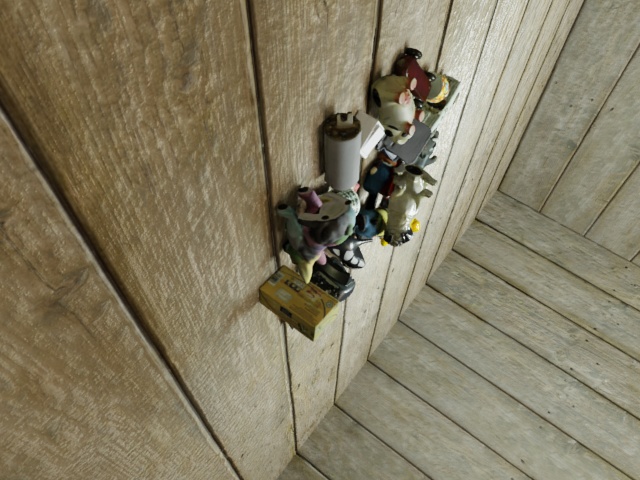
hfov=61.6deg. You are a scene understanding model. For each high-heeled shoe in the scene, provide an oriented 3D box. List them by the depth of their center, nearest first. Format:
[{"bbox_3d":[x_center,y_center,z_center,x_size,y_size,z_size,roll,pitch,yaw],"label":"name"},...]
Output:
[{"bbox_3d":[0.060,0.044,1.550,0.145,0.086,0.248,-9,160,-20],"label":"high-heeled shoe"}]

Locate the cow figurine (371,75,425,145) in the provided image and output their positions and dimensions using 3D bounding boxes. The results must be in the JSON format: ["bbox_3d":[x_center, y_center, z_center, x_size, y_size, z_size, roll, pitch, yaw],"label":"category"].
[{"bbox_3d":[0.164,-0.286,1.207,0.085,0.127,0.194,-53,146,-14],"label":"cow figurine"}]

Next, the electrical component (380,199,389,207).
[{"bbox_3d":[0.245,-0.148,1.692,0.119,0.048,0.074,-42,156,-37],"label":"electrical component"}]

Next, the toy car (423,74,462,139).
[{"bbox_3d":[0.315,-0.362,1.485,0.201,0.074,0.056,-56,164,-1],"label":"toy car"}]

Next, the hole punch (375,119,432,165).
[{"bbox_3d":[0.198,-0.261,1.349,0.142,0.115,0.092,-55,-159,0],"label":"hole punch"}]

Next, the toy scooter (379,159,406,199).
[{"bbox_3d":[0.216,-0.163,1.539,0.135,0.075,0.183,-67,161,-10],"label":"toy scooter"}]

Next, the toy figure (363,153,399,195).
[{"bbox_3d":[0.168,-0.195,1.425,0.154,0.058,0.064,-59,167,-8],"label":"toy figure"}]

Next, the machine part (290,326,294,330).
[{"bbox_3d":[-0.075,0.191,1.479,0.084,0.039,0.138,-51,159,-31],"label":"machine part"}]

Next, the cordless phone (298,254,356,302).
[{"bbox_3d":[-0.014,0.131,1.370,0.184,0.147,0.088,-48,164,-9],"label":"cordless phone"}]

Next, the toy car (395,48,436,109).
[{"bbox_3d":[0.220,-0.377,1.266,0.202,0.053,0.089,11,101,-65],"label":"toy car"}]

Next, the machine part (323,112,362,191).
[{"bbox_3d":[0.045,-0.180,1.123,0.079,0.079,0.243,-48,160,-22],"label":"machine part"}]

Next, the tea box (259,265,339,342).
[{"bbox_3d":[-0.050,0.147,1.266,0.098,0.170,0.068,-42,156,-32],"label":"tea box"}]

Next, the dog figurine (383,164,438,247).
[{"bbox_3d":[0.225,-0.094,1.454,0.172,0.121,0.190,-58,169,-51],"label":"dog figurine"}]

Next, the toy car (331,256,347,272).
[{"bbox_3d":[-0.001,0.124,1.479,0.103,0.109,0.161,1,135,-41],"label":"toy car"}]

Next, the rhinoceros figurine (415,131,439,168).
[{"bbox_3d":[0.301,-0.254,1.639,0.112,0.073,0.190,-4,127,-54],"label":"rhinoceros figurine"}]

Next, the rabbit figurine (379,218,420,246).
[{"bbox_3d":[0.244,-0.059,1.730,0.162,0.122,0.173,-28,175,-12],"label":"rabbit figurine"}]

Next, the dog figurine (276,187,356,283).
[{"bbox_3d":[-0.004,0.002,1.156,0.108,0.192,0.219,-50,145,-35],"label":"dog figurine"}]

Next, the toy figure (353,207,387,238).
[{"bbox_3d":[0.147,-0.050,1.488,0.180,0.082,0.089,6,111,-57],"label":"toy figure"}]
